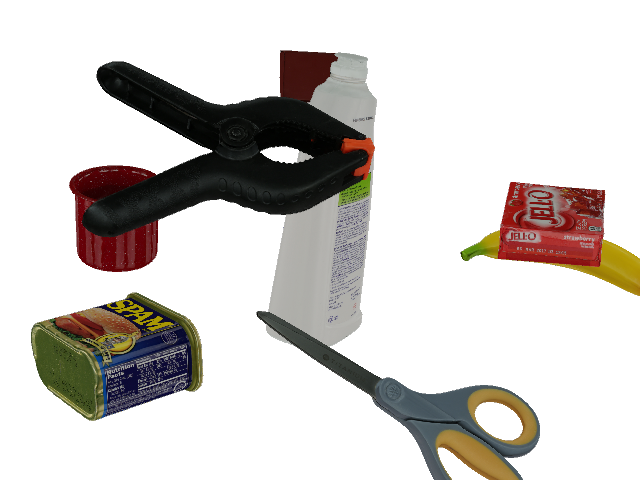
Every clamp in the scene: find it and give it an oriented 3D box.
[{"bbox_3d":[-0.057,-0.060,0.629,0.171,0.120,0.039,-4,-26,-14],"label":"clamp"}]

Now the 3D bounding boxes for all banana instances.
[{"bbox_3d":[0.241,0.018,1.043,0.198,0.037,0.069,10,47,25],"label":"banana"}]

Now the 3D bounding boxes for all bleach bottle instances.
[{"bbox_3d":[0.011,-0.036,0.926,0.068,0.251,0.102,17,20,23],"label":"bleach bottle"}]

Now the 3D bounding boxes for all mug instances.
[{"bbox_3d":[-0.204,-0.026,1.087,0.093,0.081,0.117,5,27,0],"label":"mug"}]

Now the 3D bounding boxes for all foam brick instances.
[{"bbox_3d":[-0.003,-0.168,1.097,0.078,0.051,0.053,2,11,-5],"label":"foam brick"}]

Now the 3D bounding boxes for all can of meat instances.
[{"bbox_3d":[-0.148,0.082,0.765,0.083,0.057,0.102,-15,23,-38],"label":"can of meat"}]

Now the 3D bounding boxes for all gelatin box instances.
[{"bbox_3d":[0.173,-0.014,0.793,0.073,0.030,0.089,6,25,14],"label":"gelatin box"}]

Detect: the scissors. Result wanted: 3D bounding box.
[{"bbox_3d":[0.060,0.091,0.672,0.096,0.202,0.016,-39,-10,-36],"label":"scissors"}]
